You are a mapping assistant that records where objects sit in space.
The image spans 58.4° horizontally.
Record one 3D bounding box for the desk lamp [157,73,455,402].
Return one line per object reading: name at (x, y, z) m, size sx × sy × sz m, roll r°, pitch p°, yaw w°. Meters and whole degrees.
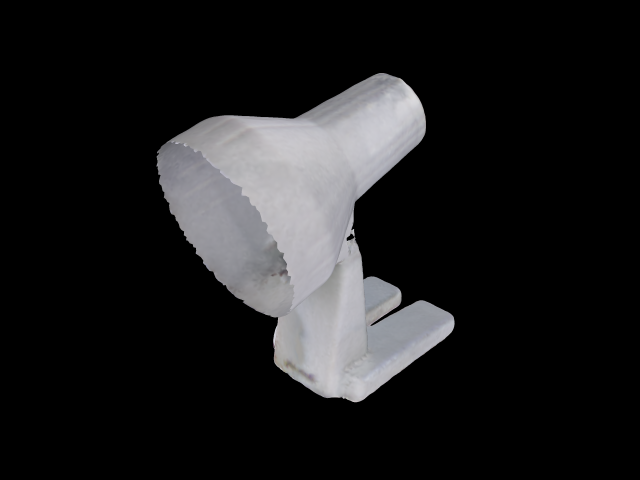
desk lamp at (0.004, 0.001, 0.400) m, size 0.204 × 0.214 × 0.117 m, roll -25°, pitch 37°, yaw -38°
